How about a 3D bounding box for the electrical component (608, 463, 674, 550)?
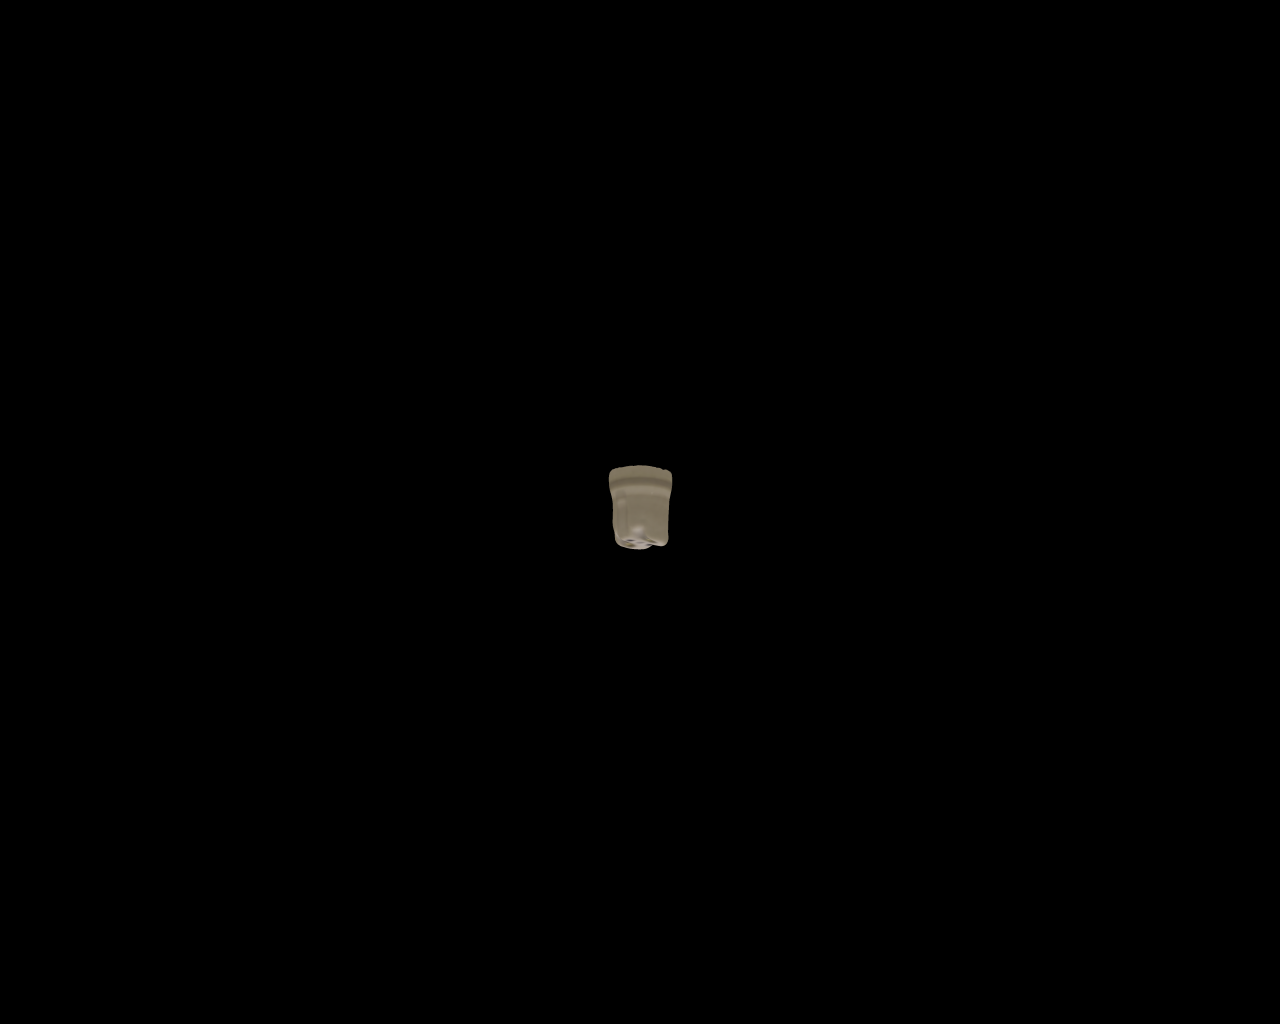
[{"bbox_3d":[0.001,-0.003,0.650,0.040,0.046,0.040,0,-12,0],"label":"electrical component"}]
